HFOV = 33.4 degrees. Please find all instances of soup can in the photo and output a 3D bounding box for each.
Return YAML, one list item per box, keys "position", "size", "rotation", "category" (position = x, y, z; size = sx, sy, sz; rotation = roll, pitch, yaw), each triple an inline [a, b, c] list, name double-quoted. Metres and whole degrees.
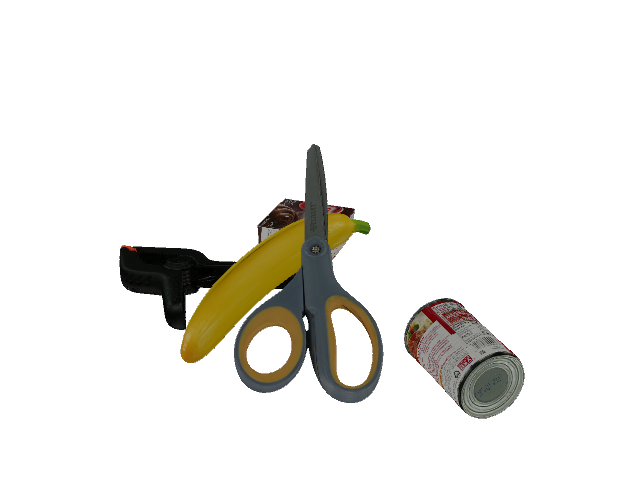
- position: [0.129, 0.105, 0.962]
  size: [0.068, 0.068, 0.102]
  rotation: [0, 25, -26]
  category: "soup can"

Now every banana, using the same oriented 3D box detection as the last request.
- position: [-0.044, 0.033, 0.892]
  size: [0.198, 0.037, 0.069]
  rotation: [-35, -43, -2]
  category: "banana"

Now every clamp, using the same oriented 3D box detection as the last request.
- position: [-0.142, 0.039, 1.067]
  size: [0.210, 0.036, 0.164]
  rotation: [11, 21, 38]
  category: "clamp"

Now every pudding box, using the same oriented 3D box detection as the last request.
- position: [-0.016, -0.013, 1.256]
  size: [0.090, 0.039, 0.113]
  rotation: [8, 22, 13]
  category: "pudding box"

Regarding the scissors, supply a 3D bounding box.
- position: [-0.020, 0.019, 0.666]
  size: [0.096, 0.202, 0.016]
  rotation: [-14, -39, -8]
  category: "scissors"
